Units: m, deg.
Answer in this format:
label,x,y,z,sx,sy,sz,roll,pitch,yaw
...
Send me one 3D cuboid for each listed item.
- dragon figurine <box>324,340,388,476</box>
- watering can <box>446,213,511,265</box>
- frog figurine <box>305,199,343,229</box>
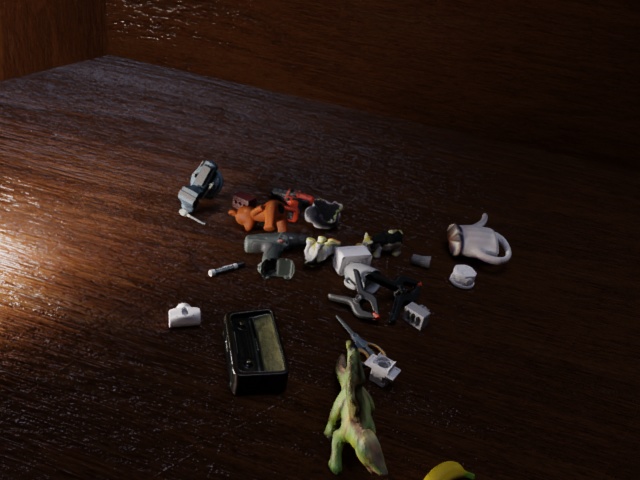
label,x,y,z,sx,sy,sz,roll,pitch,yaw
dragon figurine,0.073,0.318,1.080,0.122,0.237,0.419,0,33,-8
watering can,0.577,-0.015,1.921,0.224,0.102,0.355,7,30,-4
frog figurine,0.006,-0.097,1.932,0.138,0.123,0.158,-11,-1,-19
